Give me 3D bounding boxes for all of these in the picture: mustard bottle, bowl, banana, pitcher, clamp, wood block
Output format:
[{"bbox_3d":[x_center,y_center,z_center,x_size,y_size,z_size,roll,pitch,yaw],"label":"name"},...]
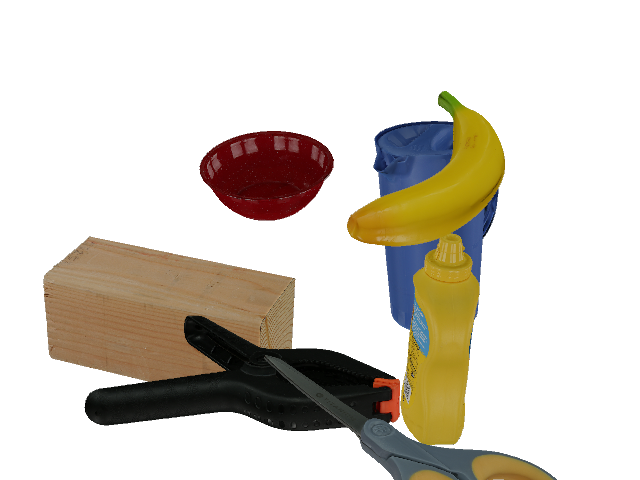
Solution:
[{"bbox_3d":[0.107,0.081,0.955,0.058,0.192,0.096,1,28,-3],"label":"mustard bottle"},{"bbox_3d":[-0.064,-0.071,1.295,0.162,0.055,0.162,-2,35,1],"label":"bowl"},{"bbox_3d":[0.081,-0.040,0.708,0.070,0.037,0.197,19,35,14],"label":"banana"},{"bbox_3d":[0.144,-0.018,1.290,0.149,0.243,0.145,-1,23,7],"label":"pitcher"},{"bbox_3d":[-0.043,0.098,0.777,0.210,0.036,0.164,3,19,12],"label":"clamp"},{"bbox_3d":[-0.136,0.071,0.969,0.206,0.091,0.090,11,28,15],"label":"wood block"}]

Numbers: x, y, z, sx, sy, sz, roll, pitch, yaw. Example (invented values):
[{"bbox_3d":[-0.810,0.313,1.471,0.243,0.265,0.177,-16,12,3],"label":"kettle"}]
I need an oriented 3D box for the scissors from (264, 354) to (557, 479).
[{"bbox_3d":[0.052,0.106,0.565,0.096,0.016,0.202,-6,28,-25],"label":"scissors"}]
